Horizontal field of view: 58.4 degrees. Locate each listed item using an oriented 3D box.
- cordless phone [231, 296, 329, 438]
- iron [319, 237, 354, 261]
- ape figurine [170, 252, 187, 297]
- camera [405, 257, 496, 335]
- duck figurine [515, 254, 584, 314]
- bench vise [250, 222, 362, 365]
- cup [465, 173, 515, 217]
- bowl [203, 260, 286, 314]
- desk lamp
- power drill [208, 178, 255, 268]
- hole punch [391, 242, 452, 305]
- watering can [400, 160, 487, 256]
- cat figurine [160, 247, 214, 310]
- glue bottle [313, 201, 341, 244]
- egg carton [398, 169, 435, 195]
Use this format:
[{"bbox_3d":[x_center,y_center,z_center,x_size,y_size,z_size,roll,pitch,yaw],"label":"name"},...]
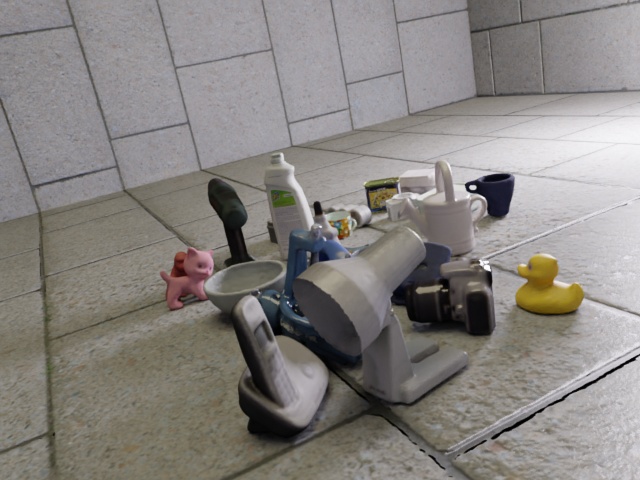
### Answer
[{"bbox_3d":[-0.057,0.144,0.746,0.094,0.185,0.148,-6,18,16],"label":"cordless phone"},{"bbox_3d":[0.027,0.060,1.030,0.119,0.141,0.257,-16,18,-13],"label":"iron"},{"bbox_3d":[-0.305,0.071,1.284,0.078,0.092,0.076,-15,18,-12],"label":"ape figurine"},{"bbox_3d":[0.208,0.080,0.922,0.136,0.101,0.143,-6,18,15],"label":"camera"},{"bbox_3d":[0.358,0.064,0.902,0.104,0.086,0.078,5,24,41],"label":"duck figurine"},{"bbox_3d":[-0.038,0.083,0.868,0.207,0.220,0.122,-5,19,20],"label":"bench vise"},{"bbox_3d":[0.411,-0.104,1.377,0.117,0.095,0.092,-3,19,24],"label":"cup"},{"bbox_3d":[-0.138,0.102,1.112,0.167,0.075,0.167,-10,18,4],"label":"bowl"},{"bbox_3d":[0.080,0.100,0.750,0.204,0.214,0.117,-23,21,-32],"label":"desk lamp"},{"bbox_3d":[-0.212,-0.033,1.358,0.076,0.208,0.229,-17,18,-17],"label":"power drill"},{"bbox_3d":[0.178,0.061,1.017,0.108,0.091,0.101,2,22,37],"label":"hole punch"},{"bbox_3d":[0.259,-0.070,1.202,0.173,0.194,0.100,-17,19,-18],"label":"watering can"},{"bbox_3d":[-0.278,0.072,1.223,0.128,0.118,0.067,-18,19,-20],"label":"cat figurine"},{"bbox_3d":[0.011,0.004,1.160,0.077,0.173,0.037,1,21,34],"label":"glue bottle"},{"bbox_3d":[0.294,-0.166,1.685,0.149,0.069,0.107,0,21,31],"label":"egg carton"}]
